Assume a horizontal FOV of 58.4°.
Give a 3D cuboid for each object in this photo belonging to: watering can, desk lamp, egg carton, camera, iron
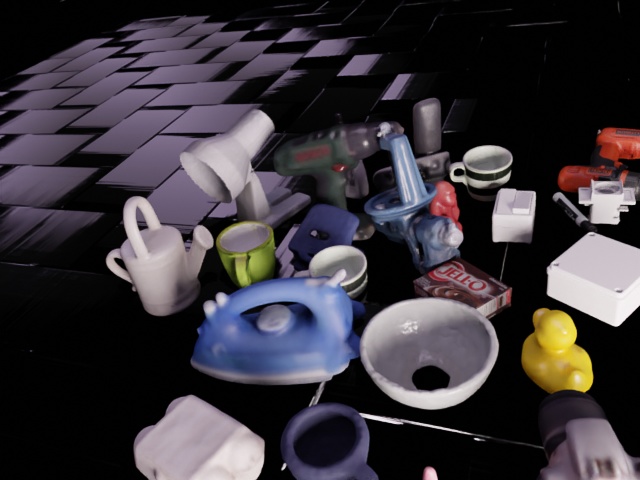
[{"bbox_3d":[-0.259,0.016,0.920,0.173,0.194,0.100,-20,34,-11],"label":"watering can"},{"bbox_3d":[-0.137,-0.121,1.066,0.117,0.214,0.204,21,45,39],"label":"desk lamp"},{"bbox_3d":[-0.141,0.246,0.658,0.149,0.069,0.107,16,42,35],"label":"egg carton"},{"bbox_3d":[0.275,0.209,0.556,0.143,0.101,0.137,-6,34,9],"label":"camera"},{"bbox_3d":[-0.069,0.109,0.772,0.258,0.142,0.118,-8,34,6],"label":"iron"}]

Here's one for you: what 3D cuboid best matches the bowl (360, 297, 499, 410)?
[{"bbox_3d":[0.135,0.150,0.709,0.167,0.075,0.167,-8,34,6],"label":"bowl"}]

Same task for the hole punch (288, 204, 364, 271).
[{"bbox_3d":[0.009,0.003,0.949,0.108,0.091,0.101,19,44,38],"label":"hole punch"}]

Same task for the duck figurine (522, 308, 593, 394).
[{"bbox_3d":[0.285,0.127,0.687,0.077,0.086,0.104,-13,34,-1],"label":"duck figurine"}]

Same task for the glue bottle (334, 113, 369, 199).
[{"bbox_3d":[0.049,-0.164,1.108,0.077,0.173,0.037,17,43,36],"label":"glue bottle"}]

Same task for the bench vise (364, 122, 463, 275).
[{"bbox_3d":[0.153,-0.070,0.897,0.206,0.220,0.122,22,46,40],"label":"bench vise"}]

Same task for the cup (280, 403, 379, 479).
[{"bbox_3d":[0.021,0.239,0.595,0.092,0.095,0.117,-34,39,-29],"label":"cup"}]

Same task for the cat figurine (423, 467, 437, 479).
[{"bbox_3d":[0.098,0.268,0.509,0.067,0.118,0.128,-2,35,14],"label":"cat figurine"}]

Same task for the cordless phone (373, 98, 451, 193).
[{"bbox_3d":[0.167,-0.168,1.068,0.147,0.185,0.094,-18,34,-9],"label":"cordless phone"}]

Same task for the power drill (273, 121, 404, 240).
[{"bbox_3d":[0.040,-0.104,0.991,0.229,0.209,0.075,0,36,17],"label":"power drill"}]

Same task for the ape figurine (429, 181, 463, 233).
[{"bbox_3d":[0.211,-0.057,0.975,0.075,0.092,0.078,16,42,35],"label":"ape figurine"}]
